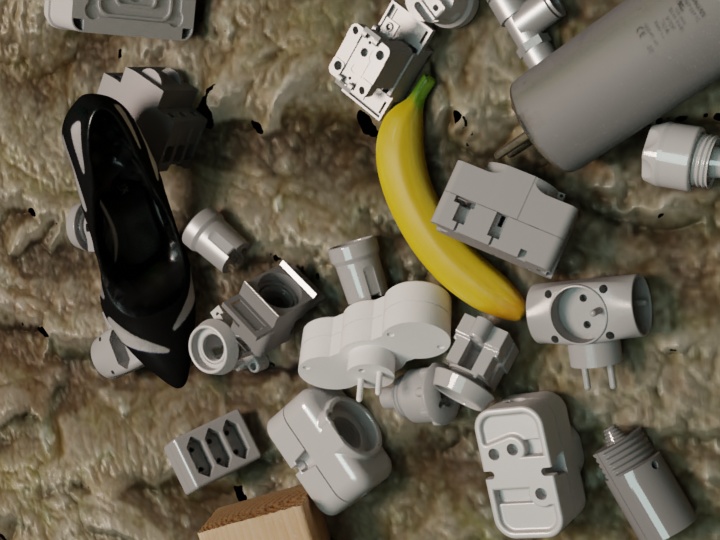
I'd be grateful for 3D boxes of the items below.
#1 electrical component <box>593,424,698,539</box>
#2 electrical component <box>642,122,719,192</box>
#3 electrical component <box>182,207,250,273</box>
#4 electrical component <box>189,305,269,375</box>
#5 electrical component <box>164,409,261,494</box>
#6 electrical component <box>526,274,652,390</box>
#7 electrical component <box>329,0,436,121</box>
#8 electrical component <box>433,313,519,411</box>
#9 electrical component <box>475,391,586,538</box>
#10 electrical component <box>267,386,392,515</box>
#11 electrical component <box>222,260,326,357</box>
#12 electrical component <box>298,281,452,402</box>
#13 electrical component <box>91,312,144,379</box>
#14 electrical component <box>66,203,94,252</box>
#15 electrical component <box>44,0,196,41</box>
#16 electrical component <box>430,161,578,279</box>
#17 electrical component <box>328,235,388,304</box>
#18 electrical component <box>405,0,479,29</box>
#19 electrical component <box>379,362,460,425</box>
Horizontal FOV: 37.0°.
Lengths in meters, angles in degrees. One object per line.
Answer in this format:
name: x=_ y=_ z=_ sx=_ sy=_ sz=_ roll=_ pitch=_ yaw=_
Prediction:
electrical component: x=0.195 y=0.145 z=0.751 sx=0.043 sy=0.043 sz=0.081 roll=-35 pitch=80 yaw=31
electrical component: x=0.218 y=-0.072 z=0.699 sx=0.062 sy=0.043 sz=0.043 roll=14 pitch=106 yaw=28
electrical component: x=-0.123 y=-0.025 z=0.921 sx=0.046 sy=0.040 sz=0.040 roll=40 pitch=117 yaw=14
electrical component: x=-0.113 y=0.062 z=0.920 sx=0.048 sy=0.055 sz=0.066 roll=-40 pitch=77 yaw=30
electrical component: x=-0.135 y=0.164 z=0.951 sx=0.047 sy=0.066 sz=0.077 roll=63 pitch=151 yaw=8
electrical component: x=0.163 y=0.045 z=0.753 sx=0.077 sy=0.044 sz=0.079 roll=-7 pitch=95 yaw=33
electrical component: x=0.014 y=-0.155 z=0.799 sx=0.042 sy=0.064 sz=0.081 roll=41 pitch=117 yaw=20
electrical component: x=0.085 y=0.070 z=0.792 sx=0.048 sy=0.066 sz=0.055 roll=24 pitch=77 yaw=26
electrical component: x=0.126 y=0.139 z=0.783 sx=0.054 sy=0.059 sz=0.095 roll=-11 pitch=92 yaw=33
electrical component: x=-0.022 y=0.142 z=0.878 sx=0.059 sy=0.054 sz=0.095 roll=-43 pitch=76 yaw=30
electrical component: x=-0.073 y=0.034 z=0.880 sx=0.042 sy=0.081 sz=0.063 roll=44 pitch=136 yaw=18
electrical component: x=0.009 y=0.066 z=0.826 sx=0.138 sy=0.052 sz=0.073 roll=-24 pitch=45 yaw=35
electrical component: x=-0.212 y=0.052 z=0.987 sx=0.077 sy=0.043 sz=0.079 roll=-24 pitch=85 yaw=32
electrical component: x=-0.234 y=-0.040 z=0.984 sx=0.055 sy=0.048 sz=0.066 roll=1 pitch=99 yaw=24
electrical component: x=-0.196 y=-0.232 z=0.883 sx=0.057 sy=0.113 sz=0.078 roll=24 pitch=111 yaw=47
electrical component: x=0.104 y=-0.039 z=0.756 sx=0.089 sy=0.050 sz=0.055 roll=24 pitch=88 yaw=13
electrical component: x=0.000 y=0.000 z=0.849 sx=0.040 sy=0.040 sz=0.046 roll=-14 pitch=96 yaw=33
electrical component: x=0.058 y=-0.195 z=0.774 sx=0.040 sy=0.046 sz=0.040 roll=6 pitch=102 yaw=31
electrical component: x=0.044 y=0.098 z=0.837 sx=0.062 sy=0.048 sz=0.048 roll=-10 pitch=93 yaw=39
